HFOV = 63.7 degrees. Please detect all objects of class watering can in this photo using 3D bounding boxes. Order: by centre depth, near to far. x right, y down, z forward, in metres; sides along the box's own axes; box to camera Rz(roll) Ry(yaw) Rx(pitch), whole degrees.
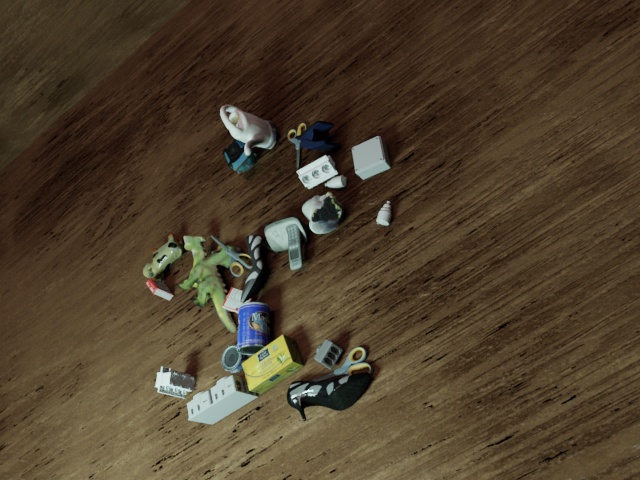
[{"bbox_3d":[-0.261,-0.403,1.967,0.102,0.223,0.355,-53,47,25],"label":"watering can"}]

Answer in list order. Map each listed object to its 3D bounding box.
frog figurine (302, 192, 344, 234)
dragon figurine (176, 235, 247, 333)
[{"bbox_3d":[0.005,-0.086,1.701,0.158,0.122,0.138,165,120,-71],"label":"frog figurine"},{"bbox_3d":[-0.363,0.120,1.826,0.414,0.120,0.244,35,81,25],"label":"dragon figurine"}]
